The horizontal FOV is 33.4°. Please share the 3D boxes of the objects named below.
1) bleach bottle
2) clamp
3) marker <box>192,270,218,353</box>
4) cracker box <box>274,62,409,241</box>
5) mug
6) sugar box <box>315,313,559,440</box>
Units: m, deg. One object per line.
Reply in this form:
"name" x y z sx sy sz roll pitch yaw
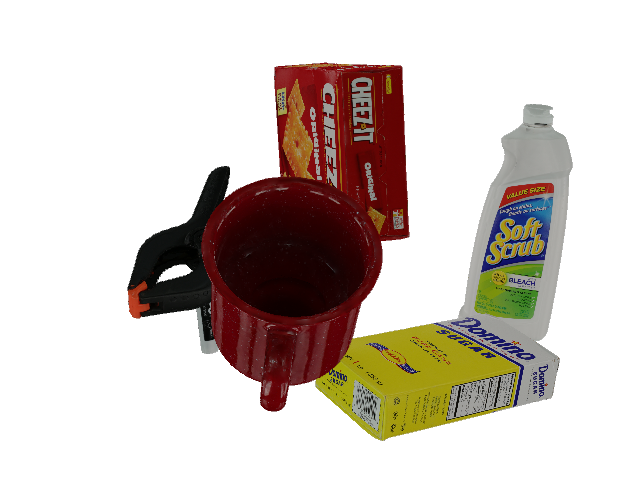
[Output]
"bleach bottle" 0.212 -0.021 1.149 0.103 0.251 0.068 9 18 16
"clamp" -0.099 0.001 0.888 0.171 0.039 0.120 -28 49 -30
"marker" -0.122 0.060 1.113 0.020 0.121 0.020 -4 20 1
"cracker box" 0.016 -0.096 1.083 0.072 0.164 0.214 -7 12 -17
"mug" -0.018 0.036 0.571 0.093 0.117 0.081 5 -35 -3
"sugar box" 0.095 0.105 0.855 0.175 0.048 0.093 -10 27 -31
